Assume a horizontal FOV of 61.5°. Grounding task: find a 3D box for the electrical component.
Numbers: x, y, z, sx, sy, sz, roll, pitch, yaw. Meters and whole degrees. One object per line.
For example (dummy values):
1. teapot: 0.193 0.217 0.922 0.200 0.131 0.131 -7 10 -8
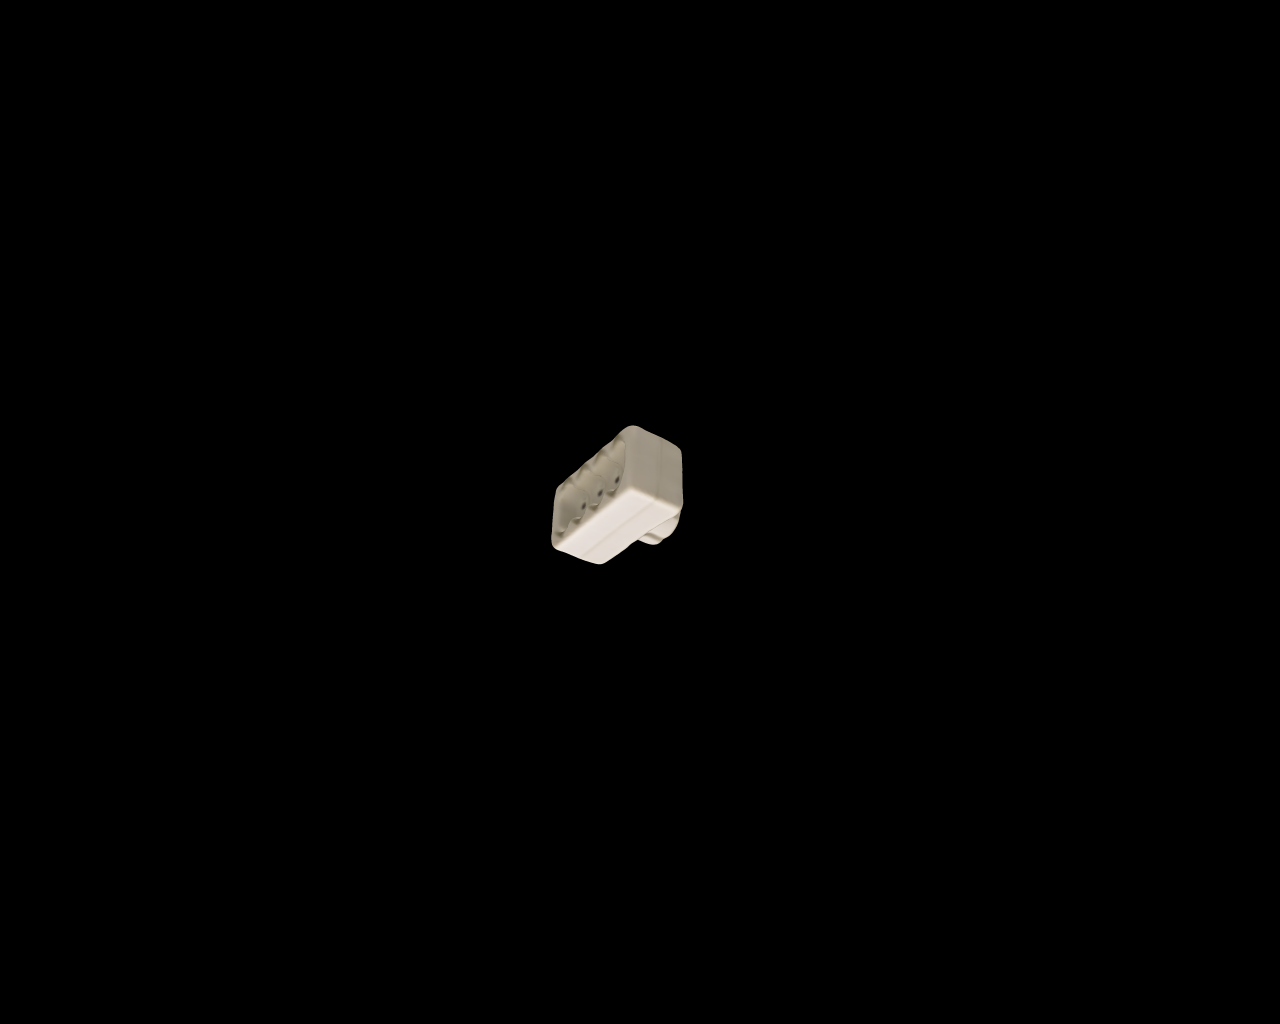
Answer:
1. electrical component: 0.001 -0.003 0.650 0.076 0.047 0.083 22 -39 -30
